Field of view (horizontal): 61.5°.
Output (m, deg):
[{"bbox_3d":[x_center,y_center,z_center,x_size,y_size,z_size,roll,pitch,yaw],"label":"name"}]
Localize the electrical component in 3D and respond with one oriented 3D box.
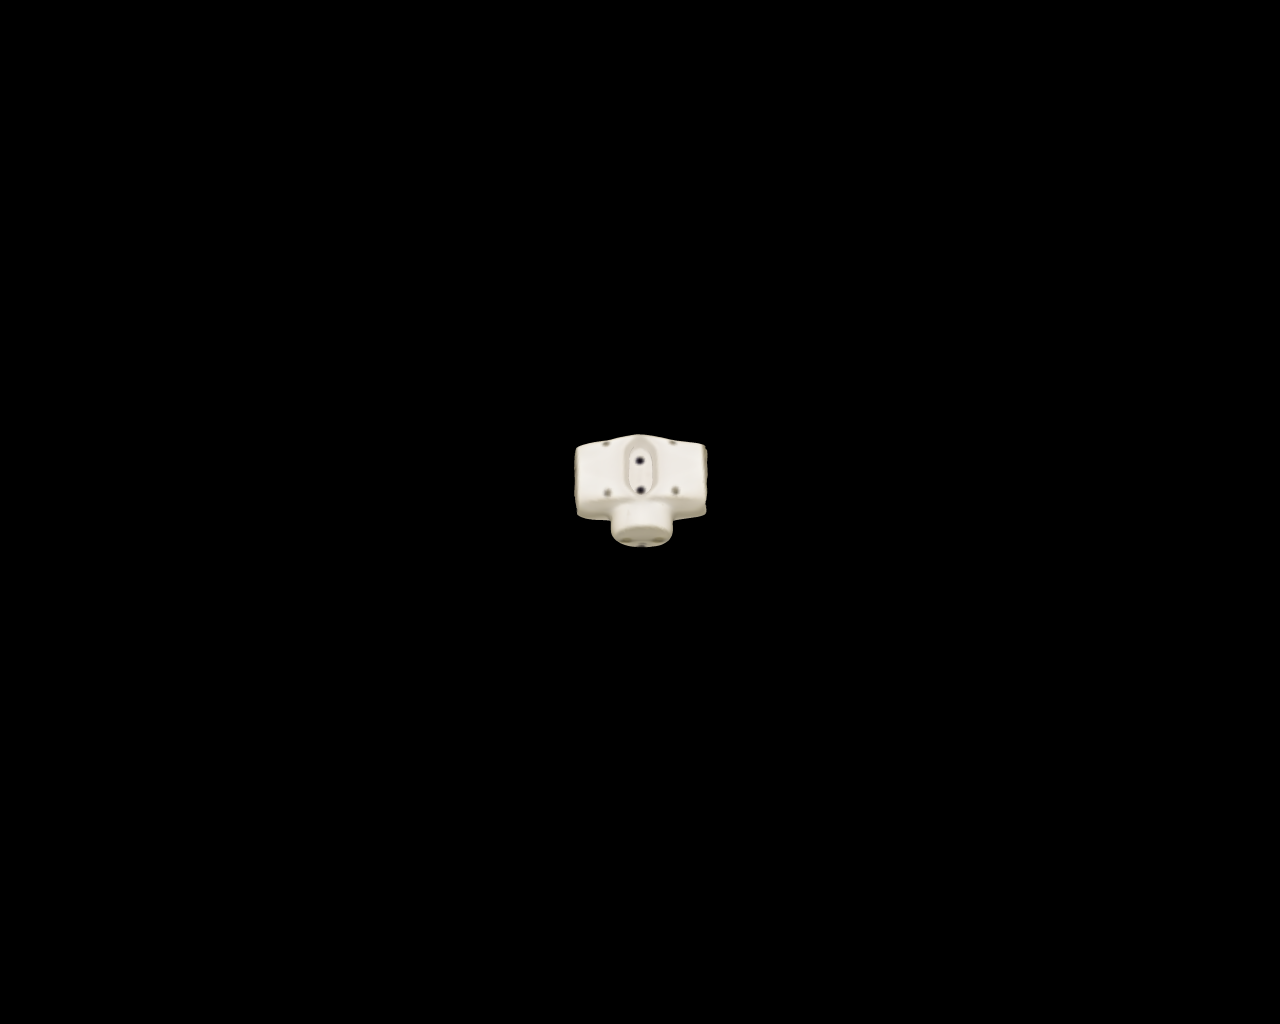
[{"bbox_3d":[0.001,-0.003,0.650,0.077,0.079,0.043,0,-21,0],"label":"electrical component"}]
